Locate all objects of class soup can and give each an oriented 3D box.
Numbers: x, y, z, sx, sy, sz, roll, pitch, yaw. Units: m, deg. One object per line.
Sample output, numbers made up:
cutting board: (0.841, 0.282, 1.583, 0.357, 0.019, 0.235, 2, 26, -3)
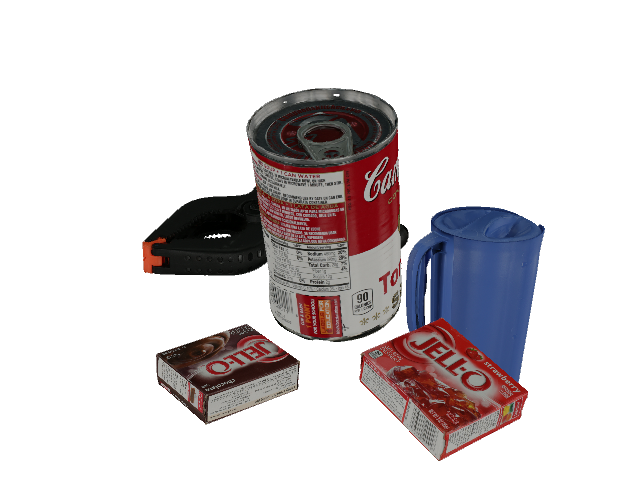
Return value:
soup can: (0.004, -0.011, 0.503, 0.068, 0.102, 0.068, -3, 34, 2)

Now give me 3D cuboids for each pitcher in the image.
pitcher: (0.184, 0.089, 1.292, 0.149, 0.243, 0.145, 7, 19, 13)

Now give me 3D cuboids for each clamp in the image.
clamp: (-0.055, -0.019, 0.891, 0.209, 0.036, 0.165, -14, 36, -23)

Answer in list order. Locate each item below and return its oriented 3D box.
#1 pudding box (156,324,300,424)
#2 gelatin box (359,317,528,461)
pudding box: (-0.090, 0.129, 1.043, 0.113, 0.039, 0.090, -18, 31, -35)
gelatin box: (0.080, 0.096, 0.712, 0.073, 0.030, 0.089, -19, 43, -30)
